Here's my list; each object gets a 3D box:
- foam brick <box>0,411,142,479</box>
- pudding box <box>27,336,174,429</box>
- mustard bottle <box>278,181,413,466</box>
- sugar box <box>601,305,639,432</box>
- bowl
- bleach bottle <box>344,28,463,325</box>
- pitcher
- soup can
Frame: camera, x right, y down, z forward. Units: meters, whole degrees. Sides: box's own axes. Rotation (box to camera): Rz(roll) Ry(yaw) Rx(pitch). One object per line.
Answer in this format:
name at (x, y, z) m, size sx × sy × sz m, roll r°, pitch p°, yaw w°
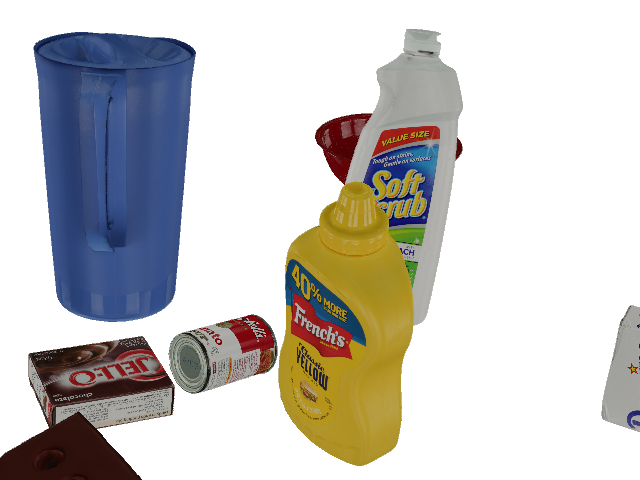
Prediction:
foam brick at (-0.110, 0.130, 0.494) m, size 0.052 × 0.051 × 0.078 m, roll -29°, pitch 43°, yaw -29°
pudding box at (-0.199, 0.130, 0.966) m, size 0.113 × 0.039 × 0.090 m, roll -9°, pitch 28°, yaw -25°
mustard bottle at (0.016, 0.046, 0.667) m, size 0.058 × 0.192 × 0.096 m, roll -22°, pitch 45°, yaw -30°
sugar box at (0.312, 0.121, 0.823) m, size 0.176 × 0.093 × 0.048 m, roll 15°, pitch 28°, yaw 22°
bowl at (0.072, -0.087, 1.177) m, size 0.162 × 0.055 × 0.162 m, roll 4°, pitch 27°, yaw -2°
bleach bottle at (0.063, -0.057, 0.927) m, size 0.102 × 0.251 × 0.068 m, roll 9°, pitch 16°, yaw 8°
pitcher at (-0.180, -0.052, 0.926) m, size 0.145 × 0.243 × 0.148 m, roll 23°, pitch 29°, yaw 38°
soup can at (-0.107, 0.124, 1.167) m, size 0.069 × 0.068 × 0.102 m, roll 0°, pitch 8°, yaw 44°
